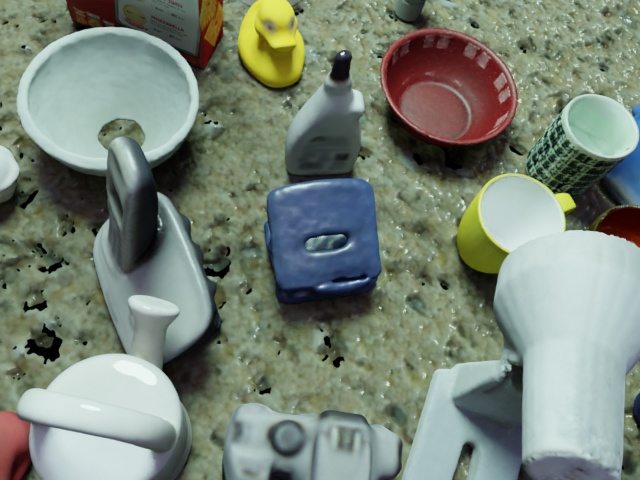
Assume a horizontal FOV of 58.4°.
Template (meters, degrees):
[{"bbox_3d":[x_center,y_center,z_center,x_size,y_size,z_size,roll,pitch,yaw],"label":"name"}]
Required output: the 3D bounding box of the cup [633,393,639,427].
[{"bbox_3d":[0.352,0.152,0.535,0.118,0.095,0.091,-17,70,-16],"label":"cup"}]

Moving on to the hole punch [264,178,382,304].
[{"bbox_3d":[0.005,0.002,0.545,0.109,0.091,0.101,-8,68,-13],"label":"hole punch"}]

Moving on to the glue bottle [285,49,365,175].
[{"bbox_3d":[0.010,-0.121,0.556,0.078,0.173,0.037,-2,66,-10],"label":"glue bottle"}]

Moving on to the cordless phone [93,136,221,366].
[{"bbox_3d":[-0.138,0.015,0.462,0.094,0.185,0.147,-23,72,-18],"label":"cordless phone"}]

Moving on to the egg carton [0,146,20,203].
[{"bbox_3d":[-0.361,-0.054,0.520,0.150,0.069,0.107,-37,77,-22],"label":"egg carton"}]

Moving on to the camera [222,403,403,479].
[{"bbox_3d":[-0.010,0.206,0.445,0.143,0.101,0.137,9,65,-5],"label":"camera"}]

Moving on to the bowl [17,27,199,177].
[{"bbox_3d":[-0.205,-0.126,0.576,0.167,0.074,0.167,4,65,-8],"label":"bowl"}]

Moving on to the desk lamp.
[{"bbox_3d":[0.167,0.120,0.452,0.118,0.213,0.203,23,64,1],"label":"desk lamp"}]

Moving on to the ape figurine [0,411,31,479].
[{"bbox_3d":[-0.259,0.161,0.428,0.076,0.092,0.077,-27,73,-19],"label":"ape figurine"}]

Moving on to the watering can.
[{"bbox_3d":[-0.148,0.125,0.406,0.101,0.194,0.173,-4,67,-11],"label":"watering can"}]

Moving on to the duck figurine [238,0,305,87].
[{"bbox_3d":[-0.053,-0.238,0.646,0.078,0.086,0.104,-15,69,-15],"label":"duck figurine"}]

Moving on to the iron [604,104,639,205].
[{"bbox_3d":[0.431,-0.060,0.618,0.119,0.141,0.258,-31,74,-21],"label":"iron"}]
